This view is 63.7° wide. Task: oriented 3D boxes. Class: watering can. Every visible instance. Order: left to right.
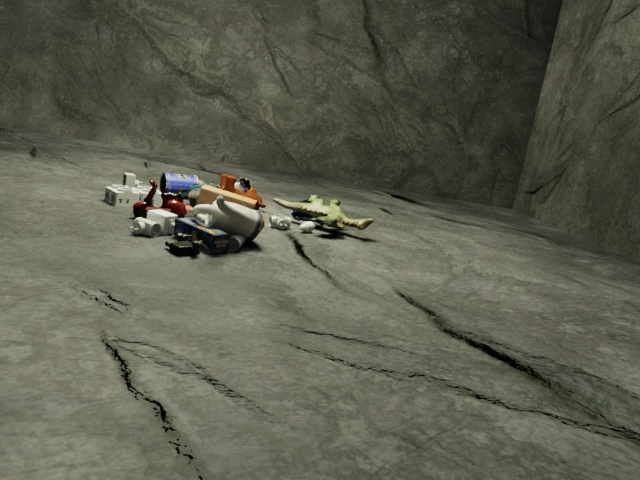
[{"bbox_3d":[-0.274,-0.070,1.598,0.223,0.105,0.345,15,-11,-24],"label":"watering can"}]

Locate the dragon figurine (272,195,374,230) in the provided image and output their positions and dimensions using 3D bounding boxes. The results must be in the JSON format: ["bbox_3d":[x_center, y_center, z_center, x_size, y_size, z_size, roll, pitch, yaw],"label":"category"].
[{"bbox_3d":[0.006,-0.103,2.037,0.410,0.121,0.244,9,9,-4],"label":"dragon figurine"}]

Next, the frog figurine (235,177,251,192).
[{"bbox_3d":[-0.399,-0.221,2.390,0.158,0.121,0.139,-24,14,15],"label":"frog figurine"}]
